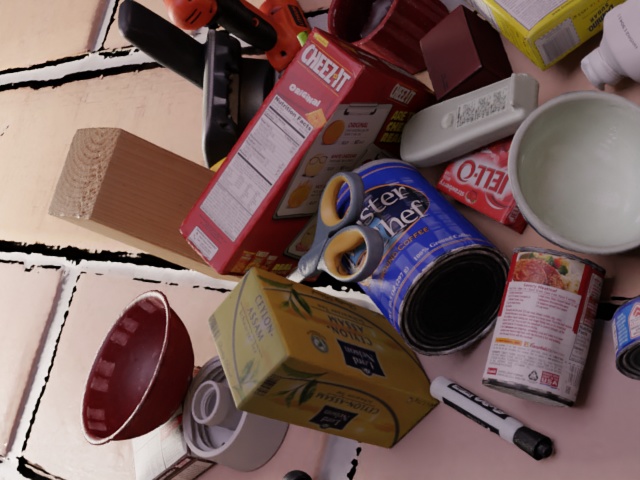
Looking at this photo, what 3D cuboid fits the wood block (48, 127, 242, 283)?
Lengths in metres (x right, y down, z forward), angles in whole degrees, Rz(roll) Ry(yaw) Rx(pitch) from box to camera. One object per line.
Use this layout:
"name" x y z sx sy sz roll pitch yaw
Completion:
"wood block" -0.148 -0.031 1.054 0.090 0.205 0.091 6 76 50

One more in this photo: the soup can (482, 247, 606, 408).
"soup can" 0.161 0.063 0.768 0.069 0.068 0.102 5 76 50

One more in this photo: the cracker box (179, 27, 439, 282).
"cracker box" -0.005 -0.066 0.937 0.072 0.164 0.214 43 107 26

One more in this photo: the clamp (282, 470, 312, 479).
"clamp" -0.059 0.267 0.938 0.172 0.039 0.120 -17 59 44

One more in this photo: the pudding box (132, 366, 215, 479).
"pudding box" -0.151 0.193 1.082 0.090 0.039 0.113 -41 43 30

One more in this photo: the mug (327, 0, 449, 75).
"mug" 0.059 -0.198 1.001 0.117 0.081 0.093 -39 46 29

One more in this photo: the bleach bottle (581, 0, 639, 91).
"bleach bottle" 0.290 -0.200 0.757 0.251 0.068 0.102 -39 45 33

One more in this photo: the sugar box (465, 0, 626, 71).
"sugar box" 0.173 -0.221 0.895 0.093 0.048 0.176 -35 42 3

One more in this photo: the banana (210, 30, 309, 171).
"banana" -0.041 -0.118 1.092 0.198 0.069 0.037 -53 -4 24

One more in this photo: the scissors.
"scissors" -0.006 0.001 0.884 0.202 0.016 0.096 -13 79 61

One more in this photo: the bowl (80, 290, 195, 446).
"bowl" -0.171 0.133 1.050 0.162 0.055 0.162 -39 36 36

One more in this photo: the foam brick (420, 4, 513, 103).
"foam brick" 0.128 -0.152 0.924 0.053 0.051 0.078 -37 47 33

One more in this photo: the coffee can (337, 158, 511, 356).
"coffee can" 0.076 0.011 0.861 0.103 0.102 0.140 -55 40 14

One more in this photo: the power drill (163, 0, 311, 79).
"power drill" -0.101 -0.261 1.131 0.057 0.187 0.184 -43 46 28

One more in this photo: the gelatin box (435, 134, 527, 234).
"gelatin box" 0.145 -0.056 0.873 0.089 0.030 0.073 36 100 51

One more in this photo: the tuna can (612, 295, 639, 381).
"tuna can" 0.230 0.061 0.676 0.086 0.086 0.033 -25 52 40

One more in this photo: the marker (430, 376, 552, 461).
"marker" 0.129 0.134 0.807 0.121 0.020 0.020 27 93 51
